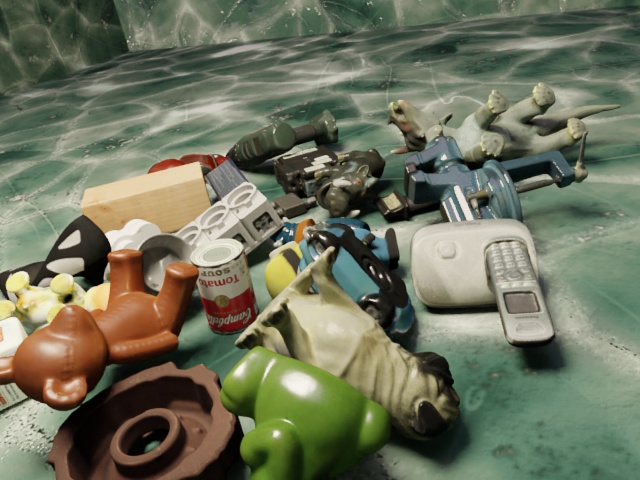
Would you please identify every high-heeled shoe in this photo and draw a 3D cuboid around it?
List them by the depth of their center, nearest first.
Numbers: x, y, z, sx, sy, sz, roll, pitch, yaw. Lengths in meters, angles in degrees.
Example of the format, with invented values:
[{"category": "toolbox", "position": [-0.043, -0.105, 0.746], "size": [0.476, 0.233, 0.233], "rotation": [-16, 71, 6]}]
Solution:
[{"category": "high-heeled shoe", "position": [-0.404, 0.025, 0.780], "size": [0.249, 0.145, 0.086], "rotation": [3, 31, 19]}]

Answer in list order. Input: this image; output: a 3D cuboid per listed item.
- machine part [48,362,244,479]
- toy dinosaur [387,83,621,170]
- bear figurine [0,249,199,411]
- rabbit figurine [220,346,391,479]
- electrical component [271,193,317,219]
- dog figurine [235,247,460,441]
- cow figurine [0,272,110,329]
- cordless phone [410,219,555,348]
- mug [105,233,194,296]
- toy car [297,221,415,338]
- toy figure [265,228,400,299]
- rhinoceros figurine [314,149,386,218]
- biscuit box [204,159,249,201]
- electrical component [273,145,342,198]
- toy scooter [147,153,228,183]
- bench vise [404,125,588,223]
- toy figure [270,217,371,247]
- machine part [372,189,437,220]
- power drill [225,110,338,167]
[{"category": "machine part", "position": [-0.158, 0.192, 0.501], "size": [0.179, 0.056, 0.179], "rotation": [-9, 29, 5]}, {"category": "toy dinosaur", "position": [0.313, -0.175, 0.940], "size": [0.405, 0.131, 0.192], "rotation": [-4, -9, -22]}, {"category": "bear figurine", "position": [-0.230, 0.086, 0.560], "size": [0.120, 0.131, 0.196], "rotation": [13, 7, 21]}, {"category": "rabbit figurine", "position": [-0.022, 0.198, 0.424], "size": [0.159, 0.121, 0.170], "rotation": [16, 55, 27]}, {"category": "electrical component", "position": [-0.055, -0.061, 0.952], "size": [0.094, 0.021, 0.063], "rotation": [-21, 30, -18]}, {"category": "dog figurine", "position": [0.025, 0.123, 0.526], "size": [0.121, 0.190, 0.172], "rotation": [-45, 2, -20]}, {"category": "cow figurine", "position": [-0.326, 0.091, 0.710], "size": [0.167, 0.098, 0.068], "rotation": [2, 65, 10]}, {"category": "cordless phone", "position": [0.179, 0.058, 0.611], "size": [0.147, 0.088, 0.184], "rotation": [-5, 34, 9]}, {"category": "mug", "position": [-0.230, 0.048, 0.719], "size": [0.109, 0.081, 0.107], "rotation": [-6, -17, -31]}, {"category": "toy car", "position": [0.026, 0.060, 0.617], "size": [0.103, 0.161, 0.109], "rotation": [-45, -3, 20]}, {"category": "toy figure", "position": [0.016, 0.033, 0.704], "size": [0.180, 0.082, 0.089], "rotation": [-10, 27, -5]}, {"category": "rhinoceros figurine", "position": [0.054, -0.094, 0.912], "size": [0.112, 0.073, 0.190], "rotation": [-1, 28, 29]}, {"category": "biscuit box", "position": [-0.148, -0.080, 0.958], "size": [0.063, 0.059, 0.203], "rotation": [-37, 32, -3]}, {"category": "electrical component", "position": [-0.019, -0.126, 1.020], "size": [0.115, 0.058, 0.134], "rotation": [-18, 30, -10]}, {"category": "toy scooter", "position": [-0.250, -0.128, 1.080], "size": [0.184, 0.075, 0.135], "rotation": [-21, 30, -28]}, {"category": "bench vise", "position": [0.247, -0.083, 0.759], "size": [0.241, 0.128, 0.224], "rotation": [-15, 51, 0]}, {"category": "toy figure", "position": [-0.003, -0.002, 0.797], "size": [0.155, 0.057, 0.064], "rotation": [-1, 23, 26]}, {"category": "machine part", "position": [0.161, -0.066, 0.881], "size": [0.139, 0.039, 0.084], "rotation": [-15, 21, -5]}, {"category": "power drill", "position": [-0.079, -0.213, 1.145], "size": [0.207, 0.086, 0.232], "rotation": [-15, 5, -27]}]
